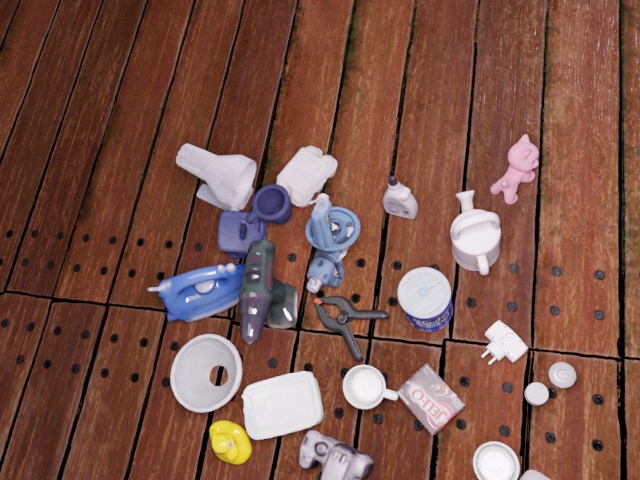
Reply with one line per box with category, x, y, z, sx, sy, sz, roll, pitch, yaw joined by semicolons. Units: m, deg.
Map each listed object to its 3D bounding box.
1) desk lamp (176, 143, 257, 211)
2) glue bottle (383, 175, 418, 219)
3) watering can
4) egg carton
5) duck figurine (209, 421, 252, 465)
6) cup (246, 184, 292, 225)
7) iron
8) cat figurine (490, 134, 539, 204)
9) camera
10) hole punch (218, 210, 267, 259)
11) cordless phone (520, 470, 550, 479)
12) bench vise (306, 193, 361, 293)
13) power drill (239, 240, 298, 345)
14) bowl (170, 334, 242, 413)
desk lamp;-0.235;-0.143;1.352;0.202;0.214;0.118;23;77;21
glue bottle;0.170;-0.099;1.251;0.078;0.173;0.037;17;75;20
watering can;0.314;-0.018;1.172;0.101;0.194;0.172;-33;65;1
egg carton;-0.034;-0.154;1.383;0.107;0.069;0.150;35;82;23
duck figurine;-0.200;0.425;1.202;0.104;0.086;0.077;40;84;24
cup;-0.114;-0.066;1.357;0.118;0.095;0.091;-37;65;-1
iron;-0.256;0.095;1.309;0.258;0.142;0.118;-20;66;7
cat figurine;0.426;-0.157;1.236;0.067;0.118;0.128;34;82;23
camera;0.015;0.464;1.123;0.142;0.101;0.137;19;76;20
hole punch;-0.183;-0.016;1.359;0.101;0.091;0.108;-4;69;14
cordless phone;0.401;0.468;0.973;0.147;0.185;0.094;32;81;23
bench vise;0.023;0.004;1.226;0.121;0.220;0.207;-3;69;14
power drill;-0.112;0.125;1.223;0.075;0.209;0.229;-6;69;13
bowl;-0.239;0.298;1.266;0.167;0.075;0.167;-5;69;13
